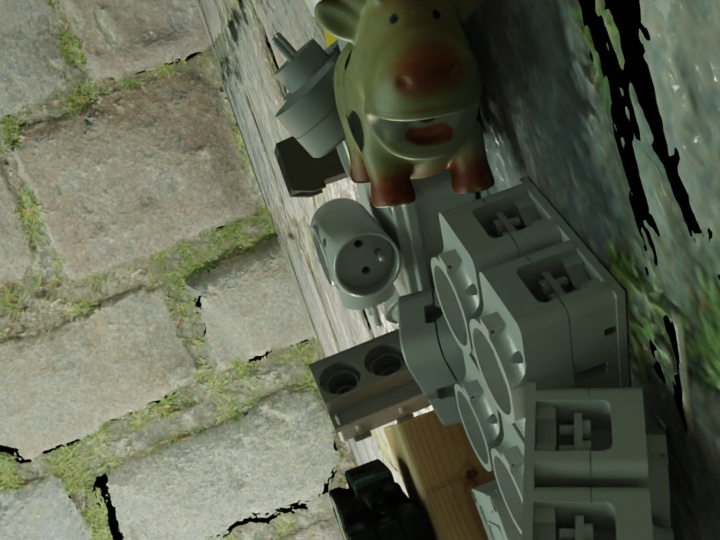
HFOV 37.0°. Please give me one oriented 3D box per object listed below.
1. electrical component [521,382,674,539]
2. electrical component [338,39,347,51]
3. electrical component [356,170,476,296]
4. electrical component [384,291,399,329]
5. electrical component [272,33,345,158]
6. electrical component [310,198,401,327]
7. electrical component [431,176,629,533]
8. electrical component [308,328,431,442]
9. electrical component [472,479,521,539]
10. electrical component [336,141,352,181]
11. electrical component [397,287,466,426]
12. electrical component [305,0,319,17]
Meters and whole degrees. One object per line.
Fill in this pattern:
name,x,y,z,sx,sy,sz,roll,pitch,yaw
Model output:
electrical component,0.114,0.154,0.505,0.105,0.060,0.186,-79,-19,-47
electrical component,0.014,-0.143,0.686,0.055,0.045,0.045,-122,14,-59
electrical component,0.039,-0.040,0.729,0.108,0.056,0.108,-118,11,-49
electrical component,0.053,0.041,0.837,0.078,0.058,0.057,75,171,-65
electrical component,-0.033,-0.132,0.732,0.073,0.052,0.138,46,-163,-15
electrical component,0.000,0.000,0.709,0.077,0.044,0.079,-125,17,-66
electrical component,0.093,0.061,0.579,0.105,0.060,0.186,-118,11,-50
electrical component,0.027,0.095,0.923,0.078,0.121,0.063,-117,8,-47
electrical component,0.124,0.186,0.698,0.078,0.057,0.113,125,125,-81
electrical component,0.013,-0.094,0.782,0.045,0.055,0.045,160,90,-83
electrical component,0.067,0.052,0.680,0.095,0.059,0.053,59,-158,-46
electrical component,-0.015,-0.194,0.780,0.062,0.048,0.048,63,175,-17
